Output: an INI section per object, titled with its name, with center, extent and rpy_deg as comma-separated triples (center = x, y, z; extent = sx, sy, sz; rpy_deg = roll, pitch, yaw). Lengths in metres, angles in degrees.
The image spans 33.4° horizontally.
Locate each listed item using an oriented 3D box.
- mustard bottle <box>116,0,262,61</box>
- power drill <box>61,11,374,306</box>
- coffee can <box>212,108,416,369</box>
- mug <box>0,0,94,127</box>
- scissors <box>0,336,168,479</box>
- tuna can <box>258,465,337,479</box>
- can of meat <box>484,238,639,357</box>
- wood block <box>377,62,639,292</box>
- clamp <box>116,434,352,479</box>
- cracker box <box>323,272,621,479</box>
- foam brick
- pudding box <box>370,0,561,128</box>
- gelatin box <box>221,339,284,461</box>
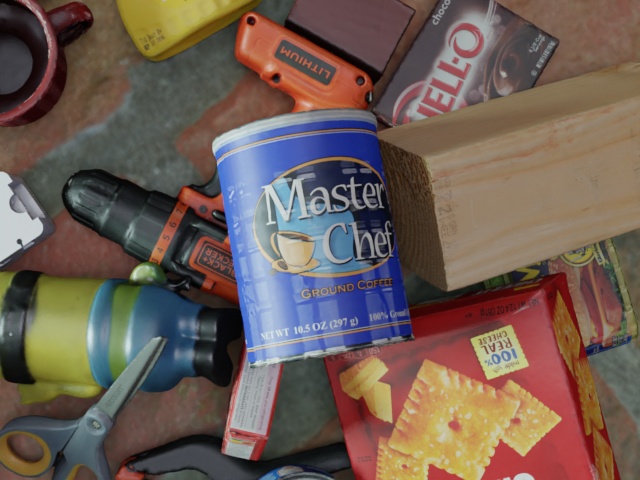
[mustard bottle]
center = -0.124, -0.226, 0.727
extent = 0.096, 0.058, 0.191
rpy_deg = -30, 93, 2
[power drill]
center = -0.061, -0.057, 0.735
extent = 0.184, 0.057, 0.187
rpy_deg = 27, 91, -7
[coffee can]
center = -0.004, 0.001, 0.651
extent = 0.102, 0.103, 0.140
rpy_deg = -9, 84, -4
[mug]
center = -0.204, -0.125, 0.711
extent = 0.117, 0.081, 0.093
rpy_deg = -31, 93, -3
[scissors]
center = -0.161, 0.112, 0.692
extent = 0.096, 0.016, 0.202
rpy_deg = 25, 127, 5
[tuna can]
center = -0.014, 0.196, 0.717
extent = 0.086, 0.034, 0.086
rpy_deg = 0, 89, -12
[can of meat]
center = 0.167, 0.037, 0.752
extent = 0.084, 0.057, 0.102
rpy_deg = -17, 92, -6
[wood block]
center = 0.148, -0.046, 0.703
extent = 0.205, 0.091, 0.090
rpy_deg = -17, 110, -17
[clamp]
center = -0.053, 0.175, 0.747
extent = 0.171, 0.039, 0.120
rpy_deg = 26, 79, -8
[cracker box]
center = 0.105, 0.144, 0.706
extent = 0.164, 0.072, 0.214
rpy_deg = -14, 91, 27
[foam brick]
center = 0.019, -0.151, 0.741
extent = 0.078, 0.053, 0.051
rpy_deg = 29, 88, -3
[pudding box]
center = 0.101, -0.114, 0.754
extent = 0.090, 0.039, 0.113
rpy_deg = 30, 89, -4
[gelatin box]
center = -0.043, 0.096, 0.715
extent = 0.030, 0.073, 0.089
rpy_deg = 12, 67, -4
